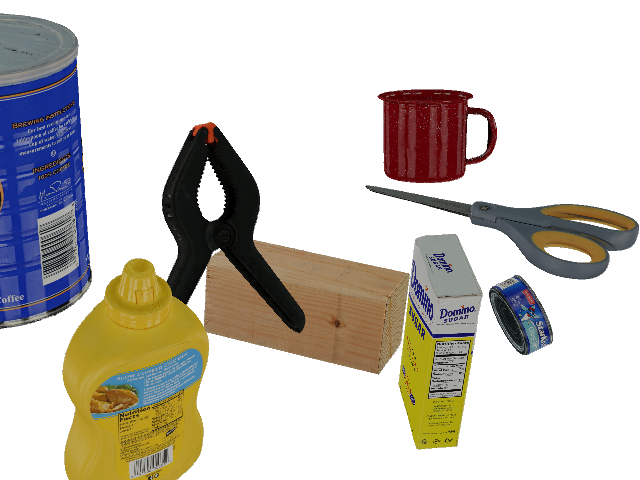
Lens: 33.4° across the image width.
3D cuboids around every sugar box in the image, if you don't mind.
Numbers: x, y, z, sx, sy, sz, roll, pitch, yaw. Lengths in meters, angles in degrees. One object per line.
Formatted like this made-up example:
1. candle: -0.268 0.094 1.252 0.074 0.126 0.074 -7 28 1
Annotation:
1. sugar box: 0.103 0.091 0.953 0.048 0.176 0.093 -4 34 -7

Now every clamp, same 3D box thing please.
1. clamp: -0.086 0.000 0.965 0.164 0.210 0.036 0 0 -33

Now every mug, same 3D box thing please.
1. mug: 0.115 -0.103 1.052 0.117 0.081 0.093 2 15 10

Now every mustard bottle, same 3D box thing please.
1. mustard bottle: -0.121 0.089 0.701 0.096 0.192 0.058 -17 46 -28

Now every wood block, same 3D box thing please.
1. wood block: -0.016 0.069 1.182 0.206 0.091 0.090 12 22 17

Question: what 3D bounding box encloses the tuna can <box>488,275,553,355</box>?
1. tuna can: 0.222 0.084 1.190 0.033 0.086 0.086 -25 3 -6

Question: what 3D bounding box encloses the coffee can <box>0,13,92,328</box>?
1. coffee can: -0.177 -0.039 0.569 0.103 0.140 0.103 2 28 -1

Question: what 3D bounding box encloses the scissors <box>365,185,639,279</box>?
1. scissors: 0.122 -0.009 0.760 0.202 0.016 0.096 6 30 13
